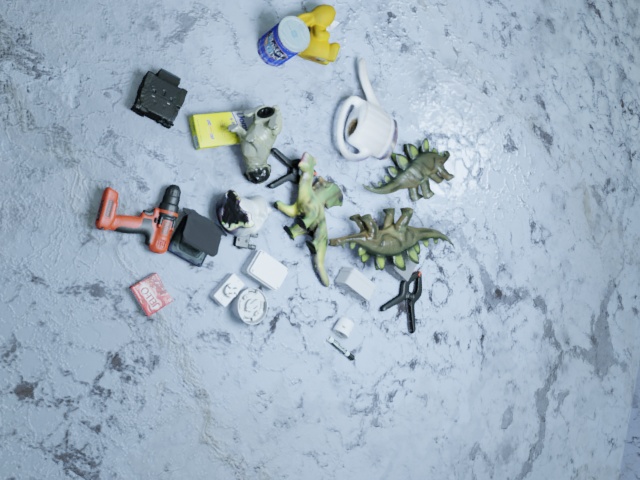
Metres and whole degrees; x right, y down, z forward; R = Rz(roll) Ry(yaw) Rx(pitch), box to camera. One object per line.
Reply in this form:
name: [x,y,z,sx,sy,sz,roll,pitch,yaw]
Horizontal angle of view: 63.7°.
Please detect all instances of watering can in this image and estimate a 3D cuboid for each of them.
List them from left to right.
watering can: [0.165,-0.406,1.687,0.222,0.352,0.103,24,-16,-30]

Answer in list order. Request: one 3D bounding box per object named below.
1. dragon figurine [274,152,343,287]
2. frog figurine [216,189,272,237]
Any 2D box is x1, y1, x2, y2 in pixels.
dragon figurine: [0.005,-0.079,1.571,0.122,0.402,0.247,8,43,43]
frog figurine: [-0.211,-0.078,1.435,0.138,0.121,0.160,40,14,7]
